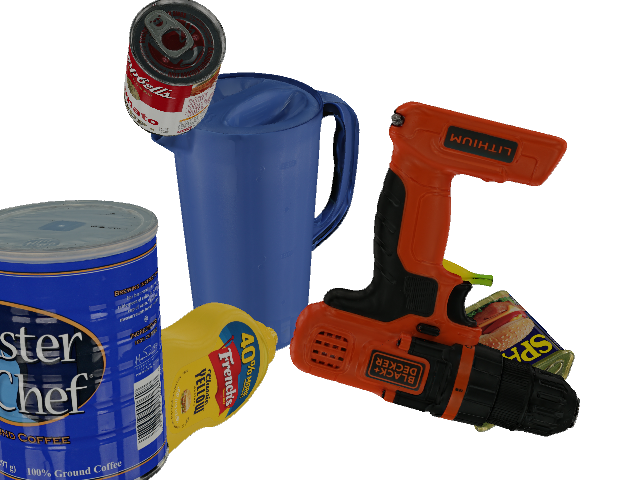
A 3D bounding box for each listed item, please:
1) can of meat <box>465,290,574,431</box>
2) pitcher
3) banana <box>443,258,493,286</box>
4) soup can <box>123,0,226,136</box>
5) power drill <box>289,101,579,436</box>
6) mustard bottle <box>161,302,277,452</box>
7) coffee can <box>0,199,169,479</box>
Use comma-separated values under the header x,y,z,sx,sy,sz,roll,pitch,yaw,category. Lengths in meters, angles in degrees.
x,y,z,sx,sy,sz,roll,pitch,yaw,category
0.147,0.099,0.904,0.102,0.057,0.084,-25,53,-22,can of meat
-0.055,-0.023,0.971,0.149,0.243,0.144,11,33,16,pitcher
0.106,0.013,1.188,0.069,0.037,0.198,2,24,-32,banana
-0.110,-0.126,0.792,0.068,0.068,0.102,0,-16,-13,soup can
0.089,0.019,0.656,0.184,0.188,0.057,15,7,0,power drill
-0.091,0.099,0.817,0.058,0.096,0.191,11,17,28,mustard bottle
-0.138,0.057,0.591,0.103,0.140,0.103,-1,16,0,coffee can
